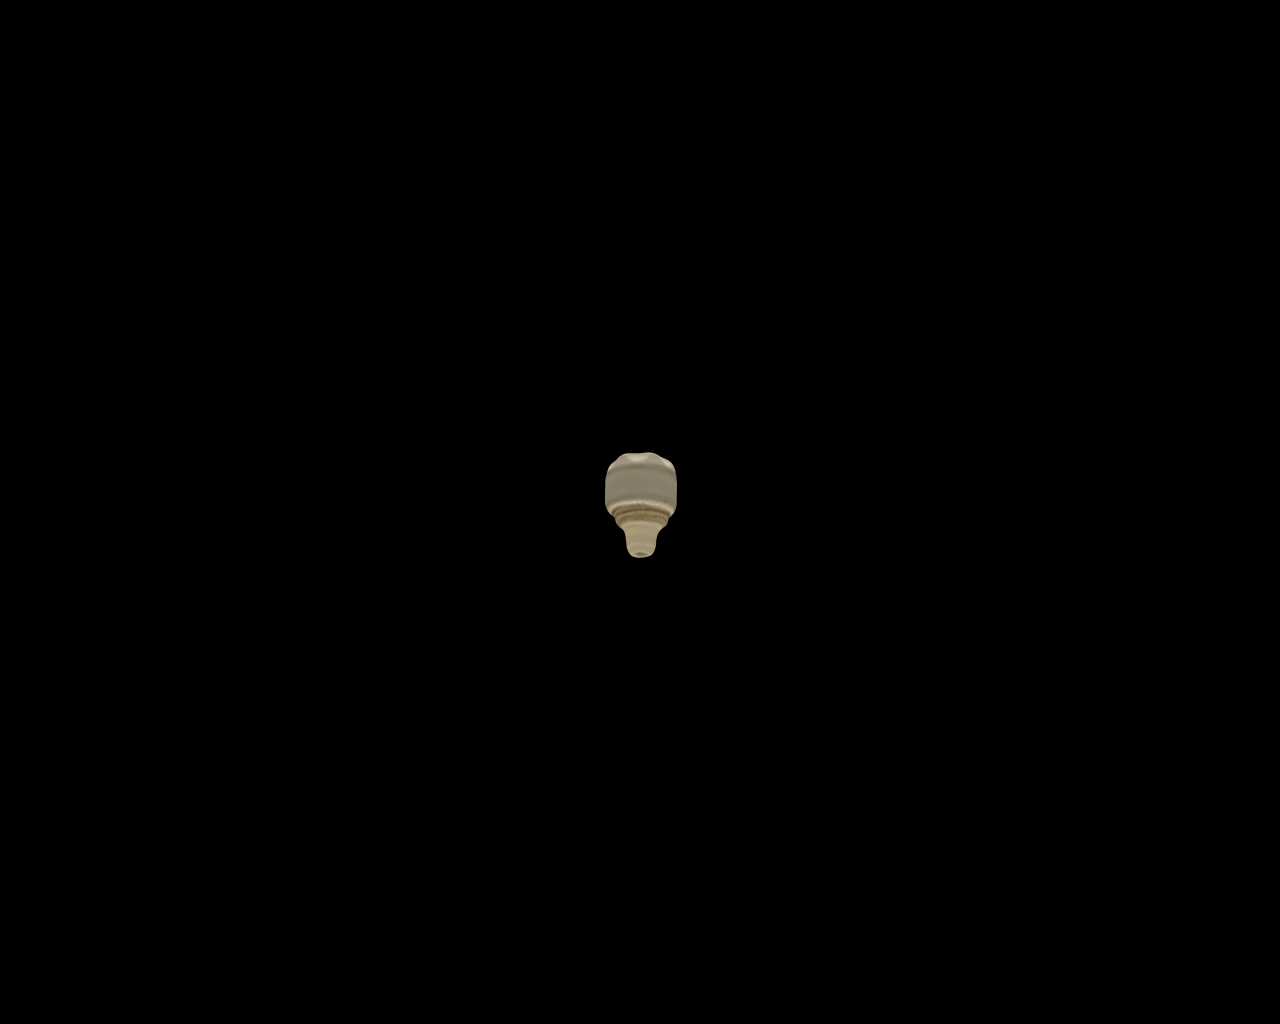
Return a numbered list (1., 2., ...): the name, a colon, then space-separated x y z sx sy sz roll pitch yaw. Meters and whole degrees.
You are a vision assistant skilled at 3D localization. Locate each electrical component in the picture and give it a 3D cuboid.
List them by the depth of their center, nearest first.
1. electrical component: 0.001 -0.003 0.650 0.043 0.062 0.043 0 -19 0
